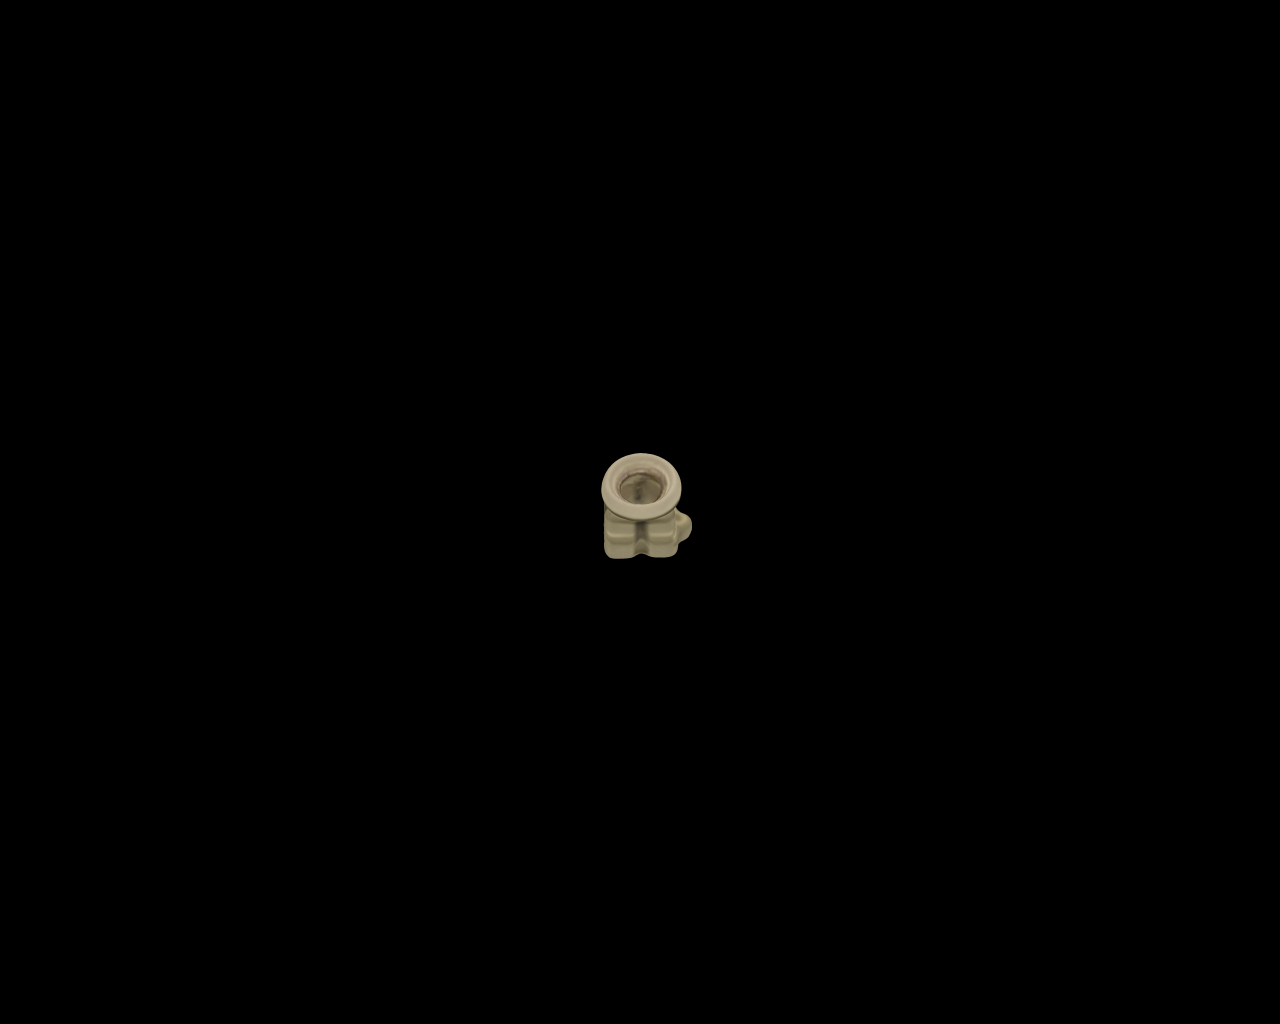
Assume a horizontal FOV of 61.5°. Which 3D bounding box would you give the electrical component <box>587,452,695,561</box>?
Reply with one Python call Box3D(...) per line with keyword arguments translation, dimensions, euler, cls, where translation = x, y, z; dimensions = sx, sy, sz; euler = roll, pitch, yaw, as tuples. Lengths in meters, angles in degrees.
Box3D(translation=(0.001, -0.003, 0.650), dimensions=(0.066, 0.048, 0.055), euler=(-2, -40, -2), cls="electrical component")
